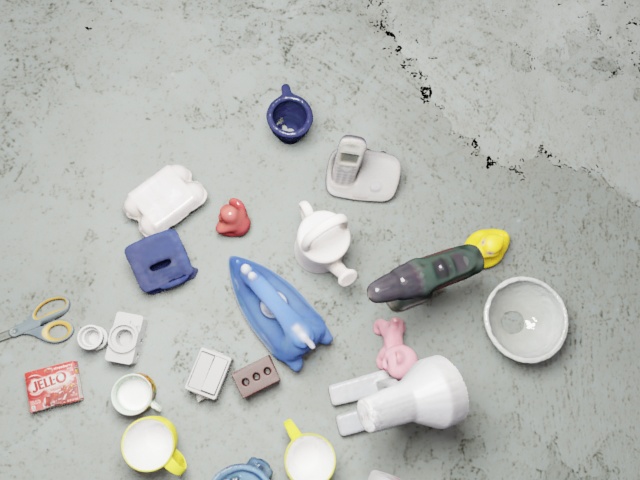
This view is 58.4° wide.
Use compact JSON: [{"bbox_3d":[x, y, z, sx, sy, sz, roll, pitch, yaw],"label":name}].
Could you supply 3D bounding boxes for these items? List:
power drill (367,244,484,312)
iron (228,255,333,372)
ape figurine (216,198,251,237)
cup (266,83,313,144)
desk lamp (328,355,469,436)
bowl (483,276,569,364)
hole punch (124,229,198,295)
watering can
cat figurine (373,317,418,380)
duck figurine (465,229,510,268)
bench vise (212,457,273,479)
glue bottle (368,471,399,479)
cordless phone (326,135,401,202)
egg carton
[{"bbox_3d":[0.178,0.077,1.054,0.230,0.208,0.075,-21,80,-9],"label":"power drill"},{"bbox_3d":[-0.090,0.115,1.055,0.119,0.141,0.258,-41,84,-12],"label":"iron"},{"bbox_3d":[-0.172,-0.045,1.109,0.078,0.092,0.076,-44,84,-13],"label":"ape figurine"},{"bbox_3d":[-0.065,-0.247,1.164,0.092,0.095,0.118,-8,78,-7],"label":"cup"},{"bbox_3d":[0.132,0.283,1.000,0.203,0.213,0.118,-14,79,-8],"label":"desk lamp"},{"bbox_3d":[0.391,0.158,1.124,0.167,0.074,0.167,1,77,-5],"label":"bowl"},{"bbox_3d":[-0.297,0.042,1.078,0.109,0.091,0.101,-23,80,-10],"label":"hole punch"},{"bbox_3d":[0.012,0.003,1.063,0.173,0.194,0.101,39,77,4],"label":"watering can"},{"bbox_3d":[0.144,0.205,1.069,0.067,0.117,0.128,-5,78,-6],"label":"cat figurine"},{"bbox_3d":[0.341,0.011,1.147,0.104,0.086,0.077,-29,81,-11],"label":"duck figurine"},{"bbox_3d":[-0.143,0.468,0.929,0.121,0.219,0.207,19,76,0],"label":"bench vise"},{"bbox_3d":[0.131,0.436,0.986,0.078,0.173,0.037,18,76,-1],"label":"glue bottle"},{"bbox_3d":[0.090,-0.144,1.108,0.147,0.185,0.094,4,77,-4],"label":"cordless phone"},{"bbox_3d":[-0.302,-0.077,1.116,0.150,0.069,0.107,-41,84,-12],"label":"egg carton"}]
